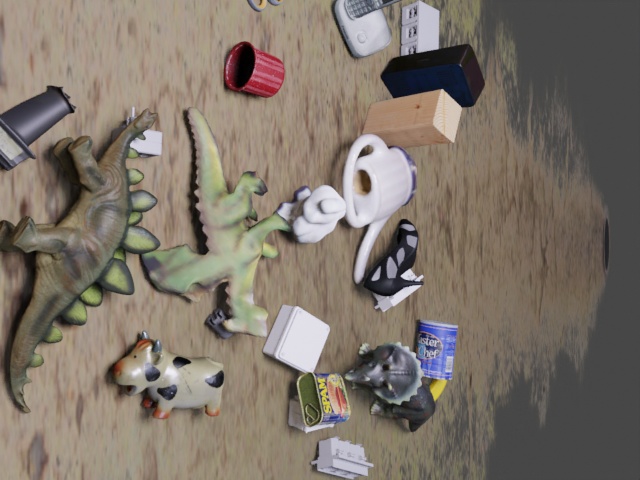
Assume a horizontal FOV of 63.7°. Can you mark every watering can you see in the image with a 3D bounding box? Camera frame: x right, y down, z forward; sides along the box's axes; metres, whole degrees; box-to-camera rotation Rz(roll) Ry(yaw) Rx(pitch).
[{"bbox_3d":[0.133,-0.085,1.212,0.227,0.104,0.342,-25,120,-40],"label":"watering can"}]

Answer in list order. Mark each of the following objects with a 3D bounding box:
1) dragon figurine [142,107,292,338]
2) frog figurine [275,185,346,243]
[{"bbox_3d":[-0.197,-0.007,0.908,0.246,0.121,0.407,-39,102,-28],"label":"dragon figurine"},{"bbox_3d":[0.003,-0.053,1.043,0.139,0.159,0.121,-21,107,-41],"label":"frog figurine"}]
